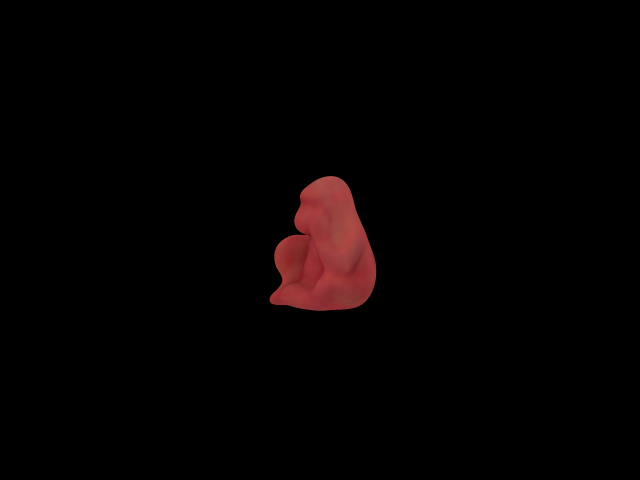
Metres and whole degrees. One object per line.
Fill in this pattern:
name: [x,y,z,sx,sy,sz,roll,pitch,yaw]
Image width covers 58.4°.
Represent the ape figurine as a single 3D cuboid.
ape figurine: [0.004,0.001,0.400,0.076,0.092,0.077,-3,11,-16]
